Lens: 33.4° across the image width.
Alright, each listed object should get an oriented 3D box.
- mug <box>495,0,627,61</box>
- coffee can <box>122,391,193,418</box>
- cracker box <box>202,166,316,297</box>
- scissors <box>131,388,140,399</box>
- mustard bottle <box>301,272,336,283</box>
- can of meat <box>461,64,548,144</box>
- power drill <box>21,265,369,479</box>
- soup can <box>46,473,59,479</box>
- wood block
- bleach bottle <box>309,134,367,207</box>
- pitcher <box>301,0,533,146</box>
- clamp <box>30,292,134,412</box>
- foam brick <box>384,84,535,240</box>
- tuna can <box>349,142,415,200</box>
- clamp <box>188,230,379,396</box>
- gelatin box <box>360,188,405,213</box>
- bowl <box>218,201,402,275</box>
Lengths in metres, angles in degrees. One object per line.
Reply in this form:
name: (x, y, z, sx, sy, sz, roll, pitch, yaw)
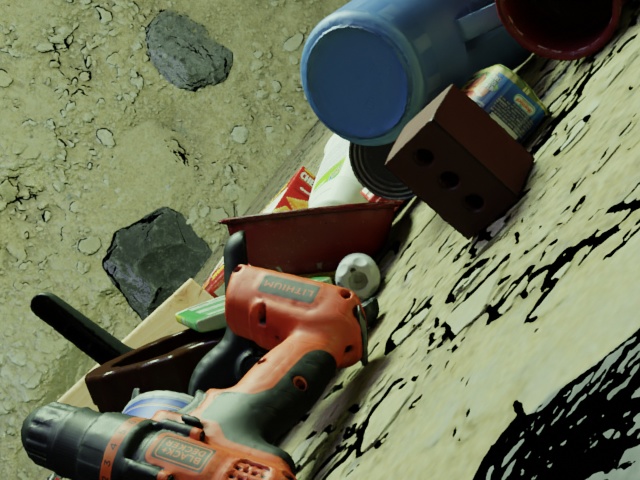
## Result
mug: (0.196, -0.192, 0.773, 0.117, 0.093, 0.081, -2, 35, 38)
coffee can: (-0.113, 0.181, 0.682, 0.103, 0.103, 0.140, -45, 9, 40)
cracker box: (-0.074, 0.018, 1.401, 0.164, 0.072, 0.213, -45, 8, 32)
scissors: (-0.143, 0.211, 0.748, 0.096, 0.016, 0.202, -166, 90, -68)
mustard bottle: (-0.044, 0.029, 1.091, 0.192, 0.058, 0.096, -22, 33, 57)
can of meat: (0.114, -0.079, 0.785, 0.084, 0.057, 0.102, -48, 7, 1)
power drill: (-0.066, 0.094, 0.661, 0.187, 0.185, 0.057, -53, -33, -42)
soup can: (-0.201, 0.250, 0.876, 0.068, 0.102, 0.068, -50, 7, 8)
wood block: (-0.172, 0.149, 1.067, 0.205, 0.091, 0.090, -45, -12, -28)
bleach bottle: (0.026, -0.062, 1.222, 0.103, 0.068, 0.250, -46, 10, 32)
pitcher: (0.096, -0.170, 0.886, 0.242, 0.145, 0.149, -40, -25, -50)
clamp: (-0.159, 0.137, 0.953, 0.036, 0.209, 0.164, -46, 39, 27)
foam brick: (0.091, -0.052, 0.697, 0.053, 0.078, 0.051, -44, 9, 43)
tuna can: (0.068, -0.080, 0.952, 0.086, 0.086, 0.034, -50, 5, 7)
clamp: (-0.033, 0.090, 0.765, 0.039, 0.120, 0.171, 9, -81, -83)
gelatin box: (0.076, -0.060, 1.026, 0.073, 0.030, 0.089, -49, 7, 3)
bowl: (-0.006, 0.001, 0.931, 0.162, 0.162, 0.055, 103, 162, -89)
